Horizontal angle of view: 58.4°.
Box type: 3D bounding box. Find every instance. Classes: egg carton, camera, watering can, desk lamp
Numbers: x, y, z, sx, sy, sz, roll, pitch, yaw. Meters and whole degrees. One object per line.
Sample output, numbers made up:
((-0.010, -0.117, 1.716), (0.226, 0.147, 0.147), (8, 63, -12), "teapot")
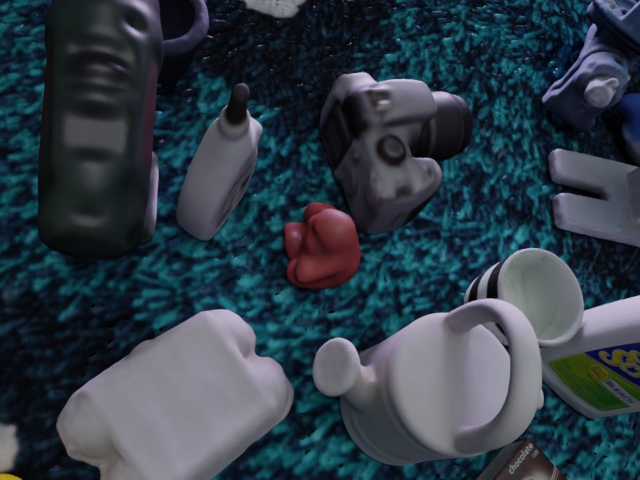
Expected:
((-0.099, 0.119, 0.410), (0.150, 0.069, 0.107), (-35, 81, -27), "egg carton")
((0.086, -0.095, 0.547), (0.137, 0.100, 0.143), (-11, 71, -22), "camera")
((0.082, 0.105, 0.405), (0.173, 0.194, 0.101), (-11, 71, -22), "watering can")
((0.380, -0.073, 0.570), (0.203, 0.213, 0.118), (9, 65, -14), "desk lamp")

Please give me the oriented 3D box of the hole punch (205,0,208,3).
((-0.165, -0.279, 0.550), (0.109, 0.091, 0.101), (-23, 76, -25), "hole punch")

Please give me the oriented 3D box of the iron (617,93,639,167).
((0.474, -0.102, 0.655), (0.119, 0.141, 0.258), (-32, 80, -27), "iron")

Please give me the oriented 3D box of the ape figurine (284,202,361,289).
((0.004, 0.002, 0.483), (0.076, 0.092, 0.078), (36, 61, 0), "ape figurine")

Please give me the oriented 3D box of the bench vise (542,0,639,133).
((0.358, -0.225, 0.626), (0.121, 0.219, 0.207), (20, 63, -9), "bench vise")

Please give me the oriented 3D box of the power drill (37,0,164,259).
((-0.150, -0.083, 0.403), (0.076, 0.208, 0.229), (2, 67, -17), "power drill")

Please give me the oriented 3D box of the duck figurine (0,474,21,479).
((-0.218, 0.187, 0.332), (0.077, 0.086, 0.105), (41, 61, 3), "duck figurine")

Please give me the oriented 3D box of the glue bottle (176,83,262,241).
((-0.073, -0.064, 0.440), (0.037, 0.173, 0.078), (33, 61, -1), "glue bottle")

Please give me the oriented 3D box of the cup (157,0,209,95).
((-0.156, -0.164, 0.501), (0.091, 0.095, 0.118), (40, 61, 2), "cup")
